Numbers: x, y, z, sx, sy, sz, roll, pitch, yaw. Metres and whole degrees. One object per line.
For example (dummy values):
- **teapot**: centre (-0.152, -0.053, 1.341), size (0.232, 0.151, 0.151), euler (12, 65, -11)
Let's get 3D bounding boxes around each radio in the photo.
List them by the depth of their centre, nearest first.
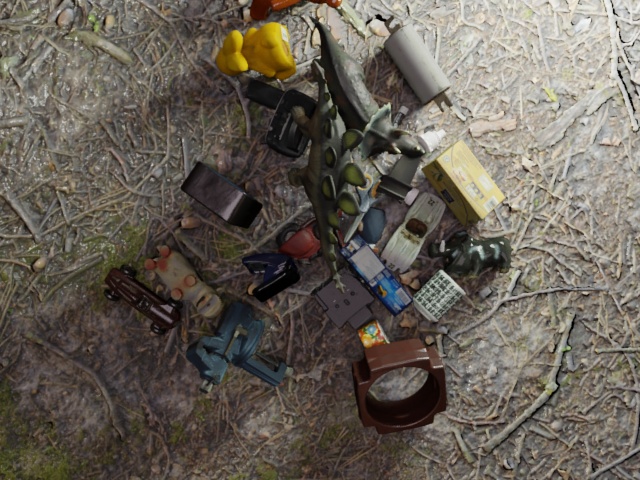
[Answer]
- **radio**: centre (-0.206, -0.092, 1.160), size (0.131, 0.229, 0.073), euler (34, 89, 2)

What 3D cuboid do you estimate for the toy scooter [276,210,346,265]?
- **toy scooter**: centre (-0.003, -0.004, 1.238), size (0.184, 0.075, 0.135), euler (-39, 91, -2)

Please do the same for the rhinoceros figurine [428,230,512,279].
- **rhinoceros figurine**: centre (0.346, 0.032, 1.234), size (0.190, 0.073, 0.112), euler (-3, 95, 1)

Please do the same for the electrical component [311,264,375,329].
- **electrical component**: centre (0.061, 0.139, 1.253), size (0.115, 0.058, 0.134), euler (-41, 91, 5)

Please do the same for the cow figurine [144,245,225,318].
- **cow figurine**: centre (-0.298, 0.104, 1.236), size (0.195, 0.127, 0.085), euler (44, 92, 13)

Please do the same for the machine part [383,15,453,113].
- **machine part**: centre (0.219, -0.393, 1.211), size (0.079, 0.079, 0.243), euler (-35, 92, 3)

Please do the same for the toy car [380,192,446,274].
- **toy car**: centre (0.214, -0.017, 1.242), size (0.073, 0.056, 0.201), euler (32, 93, -1)

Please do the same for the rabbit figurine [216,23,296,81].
- **rabbit figurine**: centre (-0.156, -0.405, 1.193), size (0.173, 0.162, 0.121), euler (-7, 106, 19)

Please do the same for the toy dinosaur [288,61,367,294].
- **toy dinosaur**: centre (0.014, -0.128, 1.120), size (0.105, 0.199, 0.470), euler (-12, 109, -22)

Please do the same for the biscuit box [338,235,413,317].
- **biscuit box**: centre (0.128, 0.083, 1.209), size (0.059, 0.063, 0.202), euler (-41, 117, -1)

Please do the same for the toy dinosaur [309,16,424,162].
- **toy dinosaur**: centre (0.063, -0.323, 1.161), size (0.131, 0.192, 0.404), euler (-33, 93, 0)

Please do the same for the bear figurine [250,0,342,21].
- **bear figurine**: centre (-0.054, -0.564, 1.202), size (0.196, 0.132, 0.120), euler (-6, 95, -17)

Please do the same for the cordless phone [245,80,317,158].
- **cordless phone**: centre (-0.103, -0.283, 1.232), size (0.184, 0.088, 0.146), euler (25, 94, 11)

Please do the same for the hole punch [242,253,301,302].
- **hole punch**: centre (-0.111, 0.071, 1.221), size (0.116, 0.142, 0.092), euler (-27, 69, -5)

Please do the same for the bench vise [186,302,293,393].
- **bench vise**: centre (-0.168, 0.266, 1.210), size (0.240, 0.224, 0.129), euler (35, 132, -18)

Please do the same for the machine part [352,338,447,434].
- **machine part**: centre (0.178, 0.329, 1.216), size (0.202, 0.087, 0.200), euler (-10, 116, -1)

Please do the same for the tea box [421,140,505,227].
- **tea box**: centre (0.323, -0.127, 1.212), size (0.098, 0.068, 0.169), euler (-37, 91, -26)

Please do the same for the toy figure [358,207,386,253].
- **toy figure**: centre (0.114, 0.002, 1.245), size (0.064, 0.058, 0.154), euler (15, 98, 7)

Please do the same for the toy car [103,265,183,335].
- **toy car**: centre (-0.419, 0.140, 1.264), size (0.202, 0.053, 0.089), euler (37, 96, -2)

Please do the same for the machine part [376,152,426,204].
- **machine part**: centre (0.188, -0.152, 1.221), size (0.084, 0.039, 0.139), euler (27, 73, 20)
